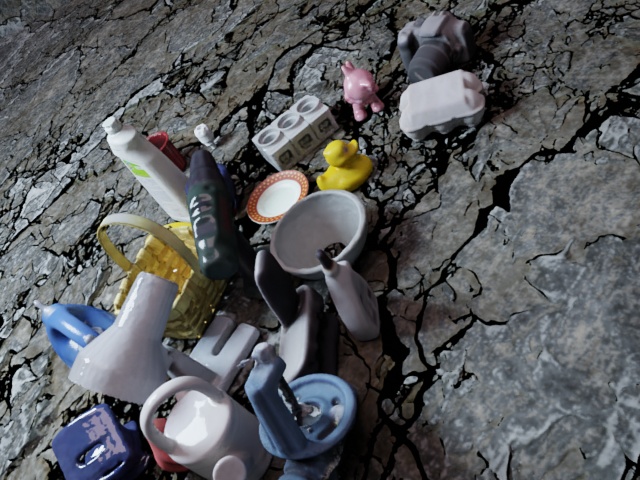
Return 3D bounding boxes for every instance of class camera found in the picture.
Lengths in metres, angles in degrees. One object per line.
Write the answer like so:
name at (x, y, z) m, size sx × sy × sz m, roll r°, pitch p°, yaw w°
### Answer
camera at (0.204, -0.362, 1.096) m, size 0.142 × 0.101 × 0.137 m, roll 13°, pitch 60°, yaw 38°

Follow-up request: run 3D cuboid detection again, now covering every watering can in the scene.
watering can at (-0.139, 0.237, 0.713) m, size 0.172 × 0.195 × 0.101 m, roll 9°, pitch 59°, yaw 36°

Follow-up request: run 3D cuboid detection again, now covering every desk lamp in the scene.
desk lamp at (-0.220, 0.155, 0.819) m, size 0.117 × 0.214 × 0.203 m, roll 11°, pitch 59°, yaw 37°

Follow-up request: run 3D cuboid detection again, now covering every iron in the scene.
iron at (-0.374, 0.170, 0.951) m, size 0.257 × 0.142 × 0.119 m, roll 16°, pitch 63°, yaw 39°

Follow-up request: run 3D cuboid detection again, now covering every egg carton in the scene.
egg carton at (0.212, -0.236, 1.004) m, size 0.150 × 0.070 × 0.107 m, roll -13°, pitch 48°, yaw 21°

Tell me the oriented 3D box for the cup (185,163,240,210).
cup at (-0.193, -0.078, 1.092) m, size 0.091 × 0.095 × 0.117 m, roll -29°, pitch 44°, yaw 6°

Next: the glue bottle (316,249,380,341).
glue bottle at (0.035, 0.065, 0.773) m, size 0.037 × 0.174 × 0.078 m, roll -15°, pitch 47°, yaw 19°

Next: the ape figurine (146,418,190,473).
ape figurine at (-0.205, 0.277, 0.793) m, size 0.076 × 0.092 × 0.077 m, roll -33°, pitch 43°, yaw 2°

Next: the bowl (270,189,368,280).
bowl at (0.008, 0.003, 0.915) m, size 0.167 × 0.075 × 0.167 m, roll -16°, pitch 46°, yaw 18°

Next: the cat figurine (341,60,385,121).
cat figurine at (0.074, -0.301, 1.108) m, size 0.067 × 0.118 × 0.127 m, roll -24°, pitch 44°, yaw 11°

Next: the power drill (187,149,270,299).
power drill at (-0.142, -0.010, 0.919) m, size 0.075 × 0.209 × 0.229 m, roll -24°, pitch 44°, yaw 11°

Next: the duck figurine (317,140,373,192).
duck figurine at (0.034, -0.135, 1.011) m, size 0.104 × 0.086 × 0.077 m, roll -34°, pitch 43°, yaw 1°

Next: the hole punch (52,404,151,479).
hole punch at (-0.320, 0.310, 0.834) m, size 0.108 × 0.091 × 0.100 m, roll -37°, pitch 43°, yaw -2°

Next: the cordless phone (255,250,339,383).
cordless phone at (-0.050, 0.112, 0.775) m, size 0.094 × 0.186 × 0.147 m, roll -18°, pitch 46°, yaw 17°

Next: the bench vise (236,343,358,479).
bench vise at (-0.020, 0.222, 0.636) m, size 0.121 × 0.220 × 0.207 m, roll -19°, pitch 46°, yaw 16°
